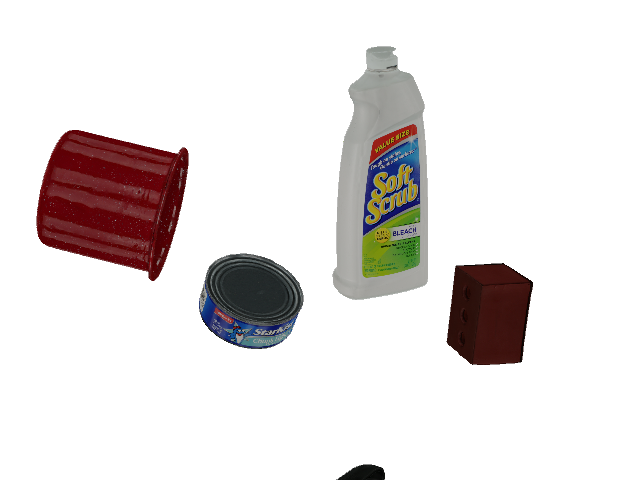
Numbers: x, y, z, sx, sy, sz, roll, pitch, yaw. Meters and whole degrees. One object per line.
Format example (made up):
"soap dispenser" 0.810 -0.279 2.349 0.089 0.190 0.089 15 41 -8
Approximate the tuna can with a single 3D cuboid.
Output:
"tuna can" -0.060 0.052 0.910 0.086 0.034 0.086 13 37 -10

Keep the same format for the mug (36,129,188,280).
"mug" -0.139 -0.031 0.732 0.081 0.093 0.117 14 19 -1

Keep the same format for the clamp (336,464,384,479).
"clamp" -0.042 0.199 0.633 0.210 0.036 0.164 -5 28 1

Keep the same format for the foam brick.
"foam brick" 0.148 0.065 0.944 0.051 0.078 0.053 -3 19 -21

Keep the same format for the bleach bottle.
"bleach bottle" 0.058 -0.070 1.089 0.102 0.251 0.068 -10 22 -16
